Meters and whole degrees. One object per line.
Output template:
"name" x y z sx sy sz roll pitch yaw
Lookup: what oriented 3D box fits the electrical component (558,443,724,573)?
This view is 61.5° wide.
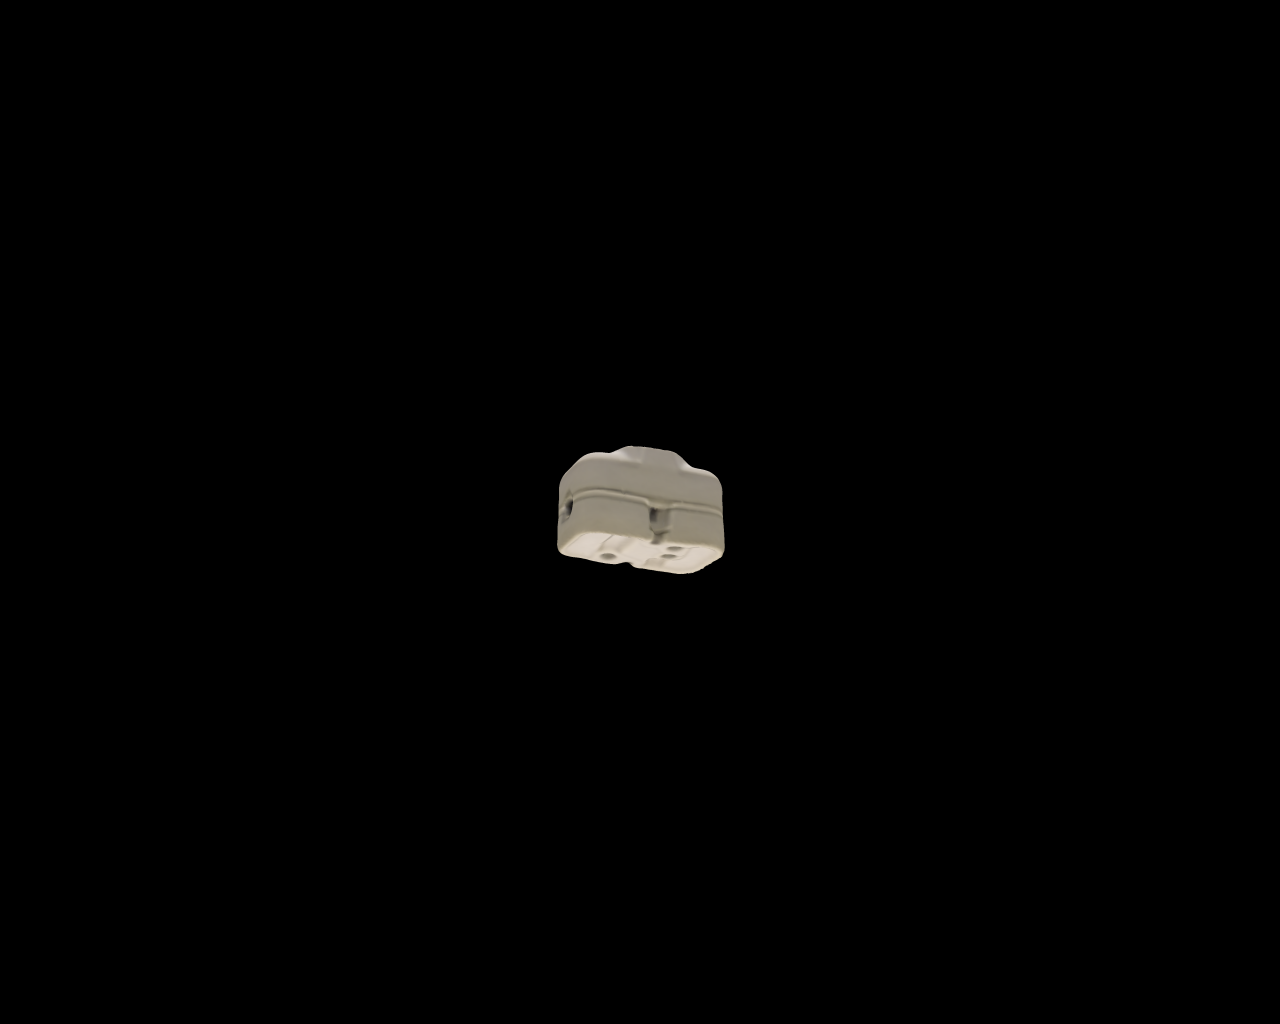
"electrical component" 0.001 -0.003 0.650 0.095 0.059 0.053 9 -24 -22
